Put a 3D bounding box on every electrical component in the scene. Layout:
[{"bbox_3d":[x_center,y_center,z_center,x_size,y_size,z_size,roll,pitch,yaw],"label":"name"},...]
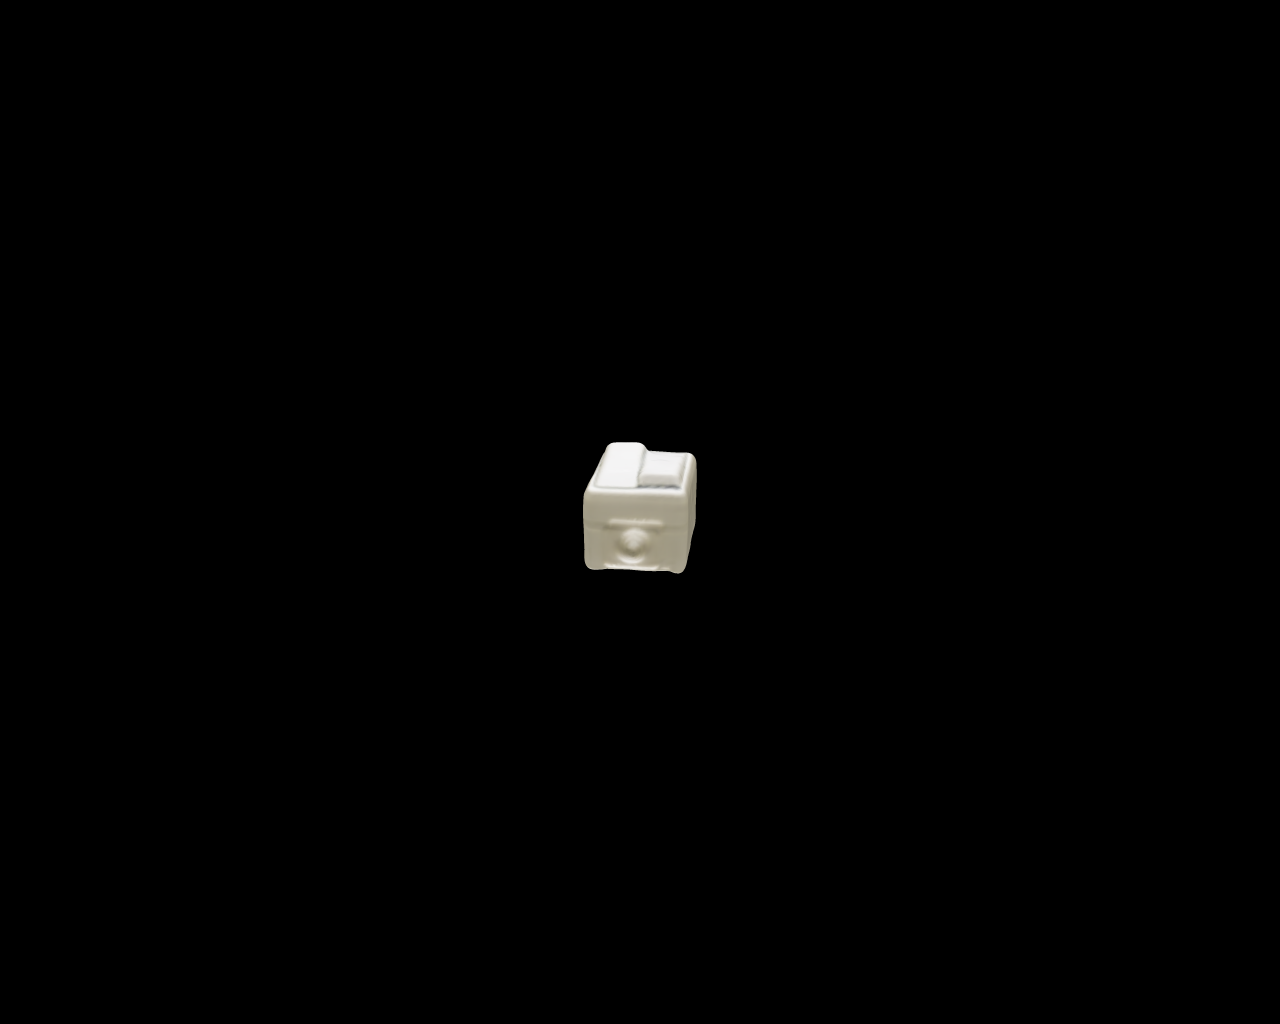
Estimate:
[{"bbox_3d":[0.001,-0.003,0.650,0.062,0.061,0.096,3,22,7],"label":"electrical component"}]
